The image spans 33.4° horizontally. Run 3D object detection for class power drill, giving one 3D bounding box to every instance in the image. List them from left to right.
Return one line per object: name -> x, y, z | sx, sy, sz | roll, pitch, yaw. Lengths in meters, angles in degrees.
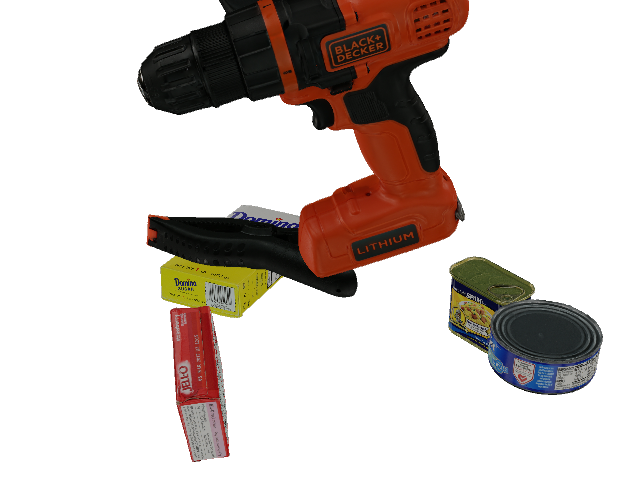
power drill -> 0.004, -0.063, 0.624 | 0.184, 0.057, 0.187 | -17, -44, 0

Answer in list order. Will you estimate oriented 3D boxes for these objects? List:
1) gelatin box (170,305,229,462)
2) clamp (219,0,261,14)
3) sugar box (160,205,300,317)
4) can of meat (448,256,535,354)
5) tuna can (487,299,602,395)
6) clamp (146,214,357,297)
gelatin box -> -0.082, 0.098, 0.728 | 0.030, 0.073, 0.089 | -7, -36, -3
clamp -> -0.008, -0.193, 0.831 | 0.172, 0.120, 0.039 | 31, -25, 20
sugar box -> -0.085, 0.017, 1.136 | 0.093, 0.048, 0.176 | 13, 31, 21
can of meat -> 0.198, 0.080, 1.251 | 0.057, 0.084, 0.102 | -23, 37, -33
tuna can -> 0.174, 0.083, 0.833 | 0.086, 0.034, 0.086 | 1, 29, -1
clamp -> -0.049, 0.007, 0.893 | 0.210, 0.036, 0.164 | 6, 12, 6
